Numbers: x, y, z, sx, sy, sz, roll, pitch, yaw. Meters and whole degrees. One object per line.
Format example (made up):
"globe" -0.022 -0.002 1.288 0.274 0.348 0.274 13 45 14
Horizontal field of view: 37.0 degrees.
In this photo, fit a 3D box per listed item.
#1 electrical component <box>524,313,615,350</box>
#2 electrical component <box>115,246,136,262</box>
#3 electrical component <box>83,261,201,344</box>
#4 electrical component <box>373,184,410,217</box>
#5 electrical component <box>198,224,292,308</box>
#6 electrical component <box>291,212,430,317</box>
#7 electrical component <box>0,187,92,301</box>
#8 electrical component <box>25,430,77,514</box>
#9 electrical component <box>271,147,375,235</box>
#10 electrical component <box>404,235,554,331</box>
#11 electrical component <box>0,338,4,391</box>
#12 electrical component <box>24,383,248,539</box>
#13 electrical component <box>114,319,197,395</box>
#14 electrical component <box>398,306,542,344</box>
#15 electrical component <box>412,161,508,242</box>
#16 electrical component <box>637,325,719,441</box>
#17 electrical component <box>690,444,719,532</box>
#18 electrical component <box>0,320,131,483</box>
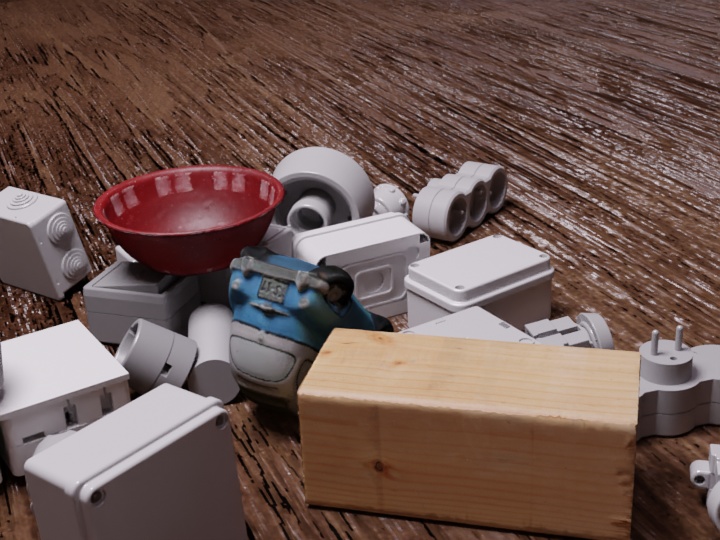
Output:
"electrical component" 0.163 0.061 0.833 0.055 0.048 0.066 -15 26 -7
"electrical component" -0.194 -0.023 1.021 0.066 0.076 0.047 -17 28 -28
"electrical component" -0.193 0.026 0.931 0.096 0.061 0.061 5 26 18
"electrical component" 0.018 -0.057 1.113 0.048 0.048 0.062 15 37 34
"electrical component" -0.103 -0.006 0.990 0.062 0.061 0.096 10 28 26
"electrical component" 0.000 0.000 0.946 0.113 0.078 0.057 -14 29 -23
"electrical component" -0.310 -0.027 1.021 0.100 0.099 0.048 14 42 33
"electrical component" -0.199 0.138 0.706 0.043 0.043 0.062 -2 26 3
"electrical component" -0.044 -0.059 1.052 0.108 0.108 0.060 3 31 13
"electrical component" 0.102 0.018 0.918 0.113 0.057 0.078 -19 29 -31
"electrical component" -0.287 0.059 0.714 0.099 0.064 0.099 -3 24 1
"electrical component" -0.125 0.138 0.619 0.056 0.108 0.109 13 29 38
"electrical component" -0.158 0.069 0.819 0.047 0.055 0.055 29 17 -19
"electrical component" 0.081 0.072 0.812 0.100 0.048 0.100 -17 27 -27
"electrical component" 0.092 -0.076 1.133 0.074 0.052 0.138 13 29 32
"electrical component" 0.216 0.073 0.762 0.138 0.073 0.052 -9 25 -13
"electrical component" 0.236 0.137 0.655 0.066 0.048 0.055 4 18 14
"electrical component" -0.267 0.107 0.762 0.186 0.060 0.105 -17 28 -28
